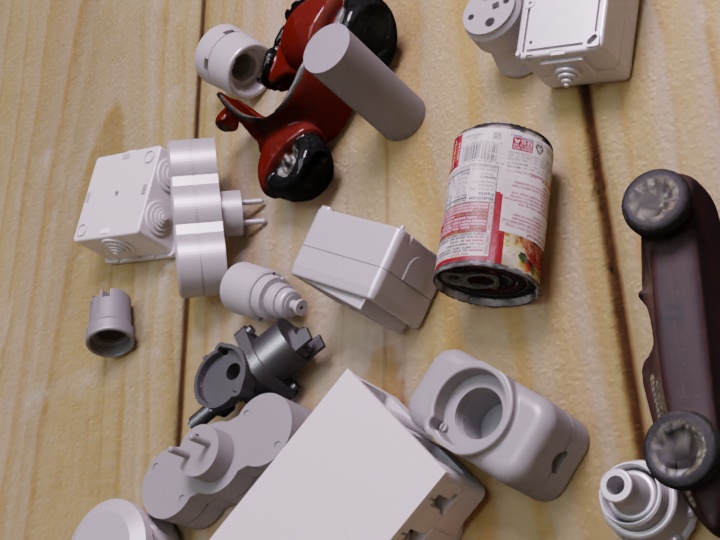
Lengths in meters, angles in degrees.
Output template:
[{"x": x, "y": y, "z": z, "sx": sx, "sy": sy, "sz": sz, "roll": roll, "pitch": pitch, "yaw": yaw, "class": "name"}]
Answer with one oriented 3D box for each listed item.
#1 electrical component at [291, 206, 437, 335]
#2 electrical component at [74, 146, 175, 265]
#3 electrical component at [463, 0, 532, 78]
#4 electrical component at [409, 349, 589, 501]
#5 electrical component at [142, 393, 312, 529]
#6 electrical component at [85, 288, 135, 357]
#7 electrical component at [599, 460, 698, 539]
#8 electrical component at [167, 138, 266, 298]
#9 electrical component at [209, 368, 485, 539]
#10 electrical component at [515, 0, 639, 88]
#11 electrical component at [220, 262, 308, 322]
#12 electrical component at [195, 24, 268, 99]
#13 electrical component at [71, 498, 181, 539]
[{"x": 0.000, "y": 0.000, "z": 0.746, "sx": 0.096, "sy": 0.062, "sz": 0.061, "roll": 17, "pitch": 78, "yaw": 42, "class": "electrical component"}, {"x": -0.196, "y": -0.057, "z": 0.938, "sx": 0.100, "sy": 0.048, "sz": 0.099, "roll": -5, "pitch": 64, "yaw": 36, "class": "electrical component"}, {"x": 0.104, "y": -0.169, "z": 0.760, "sx": 0.045, "sy": 0.055, "sz": 0.045, "roll": -18, "pitch": 57, "yaw": 30, "class": "electrical component"}, {"x": 0.079, "y": 0.090, "z": 0.639, "sx": 0.095, "sy": 0.059, "sz": 0.053, "roll": 29, "pitch": 86, "yaw": 43, "class": "electrical component"}, {"x": -0.101, "y": 0.130, "z": 0.747, "sx": 0.138, "sy": 0.074, "sz": 0.052, "roll": -32, "pitch": 51, "yaw": 21, "class": "electrical component"}, {"x": -0.209, "y": 0.044, "z": 0.902, "sx": 0.040, "sy": 0.040, "sz": 0.046, "roll": -31, "pitch": 45, "yaw": 21, "class": "electrical component"}, {"x": 0.147, "y": 0.121, "z": 0.568, "sx": 0.048, "sy": 0.062, "sz": 0.048, "roll": -18, "pitch": 57, "yaw": 30, "class": "electrical component"}, {"x": -0.113, "y": -0.045, "z": 0.865, "sx": 0.074, "sy": 0.052, "sz": 0.138, "roll": -5, "pitch": 63, "yaw": -8, "class": "electrical component"}, {"x": -0.020, "y": 0.172, "z": 0.672, "sx": 0.186, "sy": 0.060, "sz": 0.105, "roll": -51, "pitch": 47, "yaw": 4, "class": "electrical component"}, {"x": 0.149, "y": -0.164, "z": 0.723, "sx": 0.062, "sy": 0.061, "sz": 0.096, "roll": 0, "pitch": 74, "yaw": 36, "class": "electrical component"}, {"x": -0.070, "y": 0.019, "z": 0.806, "sx": 0.078, "sy": 0.040, "sz": 0.040, "roll": 16, "pitch": 78, "yaw": 42, "class": "electrical component"}, {"x": -0.107, "y": -0.179, "z": 0.931, "sx": 0.047, "sy": 0.055, "sz": 0.055, "roll": 35, "pitch": 90, "yaw": 40, "class": "electrical component"}, {"x": -0.169, "y": 0.209, "z": 0.775, "sx": 0.080, "sy": 0.051, "sz": 0.080, "roll": -18, "pitch": 57, "yaw": 30, "class": "electrical component"}]
